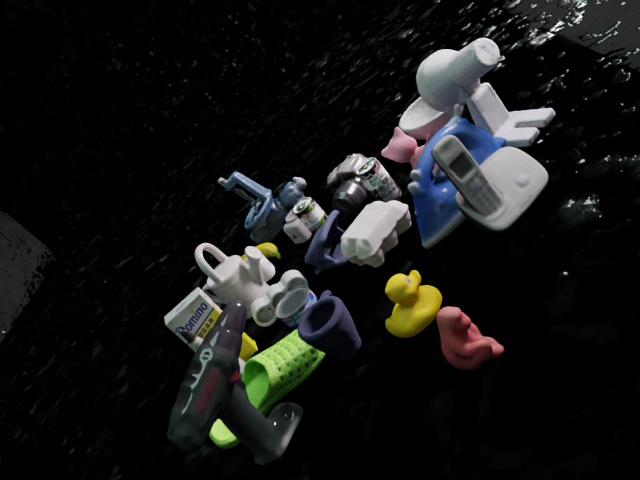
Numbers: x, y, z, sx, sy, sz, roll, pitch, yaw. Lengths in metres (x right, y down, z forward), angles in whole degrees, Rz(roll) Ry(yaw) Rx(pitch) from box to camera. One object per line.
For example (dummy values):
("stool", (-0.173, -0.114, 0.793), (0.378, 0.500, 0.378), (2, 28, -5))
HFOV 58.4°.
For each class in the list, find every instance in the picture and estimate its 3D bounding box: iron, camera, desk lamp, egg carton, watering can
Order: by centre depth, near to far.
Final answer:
("iron", (0.230, -0.124, 1.059), (0.259, 0.142, 0.118), (-51, 27, -21))
("desk lamp", (0.314, -0.289, 1.121), (0.118, 0.214, 0.202), (-50, 26, -17))
("egg carton", (0.111, -0.015, 1.139), (0.150, 0.069, 0.107), (-52, 27, -21))
("watering can", (-0.200, 0.077, 1.287), (0.173, 0.194, 0.100), (-41, 25, 1))
("camera", (0.067, -0.127, 1.345), (0.142, 0.101, 0.137), (-9, 40, 49))

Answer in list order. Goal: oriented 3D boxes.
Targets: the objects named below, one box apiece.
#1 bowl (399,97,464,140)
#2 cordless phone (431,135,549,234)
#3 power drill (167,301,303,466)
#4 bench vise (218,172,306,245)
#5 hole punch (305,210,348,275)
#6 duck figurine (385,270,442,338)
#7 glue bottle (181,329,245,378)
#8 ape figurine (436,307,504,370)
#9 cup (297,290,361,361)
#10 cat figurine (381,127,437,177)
("bowl", (0.273, -0.288, 1.343), (0.167, 0.075, 0.167), (-32, 26, 19))
("cordless phone", (0.272, -0.116, 0.934), (0.148, 0.185, 0.094), (-47, 26, -11))
("power drill", (-0.126, 0.242, 0.896), (0.075, 0.209, 0.230), (-12, 38, 46))
("bench vise", (-0.144, -0.116, 1.487), (0.207, 0.220, 0.121), (-41, 25, 1))
("hole punch", (0.011, 0.004, 1.224), (0.100, 0.091, 0.109), (-19, 33, 39))
("duck figurine", (0.134, 0.096, 0.906), (0.105, 0.086, 0.077), (-47, 26, -12))
("glue bottle", (-0.195, 0.222, 1.068), (0.078, 0.173, 0.037), (-25, 30, 32))
("ape figurine", (0.190, 0.126, 0.770), (0.076, 0.092, 0.078), (-30, 27, 23))
("cup", (0.025, 0.149, 0.966), (0.091, 0.095, 0.118), (-29, 28, 25))
("cat figurine", (0.202, -0.196, 1.244), (0.127, 0.118, 0.067), (-9, 40, 49))
